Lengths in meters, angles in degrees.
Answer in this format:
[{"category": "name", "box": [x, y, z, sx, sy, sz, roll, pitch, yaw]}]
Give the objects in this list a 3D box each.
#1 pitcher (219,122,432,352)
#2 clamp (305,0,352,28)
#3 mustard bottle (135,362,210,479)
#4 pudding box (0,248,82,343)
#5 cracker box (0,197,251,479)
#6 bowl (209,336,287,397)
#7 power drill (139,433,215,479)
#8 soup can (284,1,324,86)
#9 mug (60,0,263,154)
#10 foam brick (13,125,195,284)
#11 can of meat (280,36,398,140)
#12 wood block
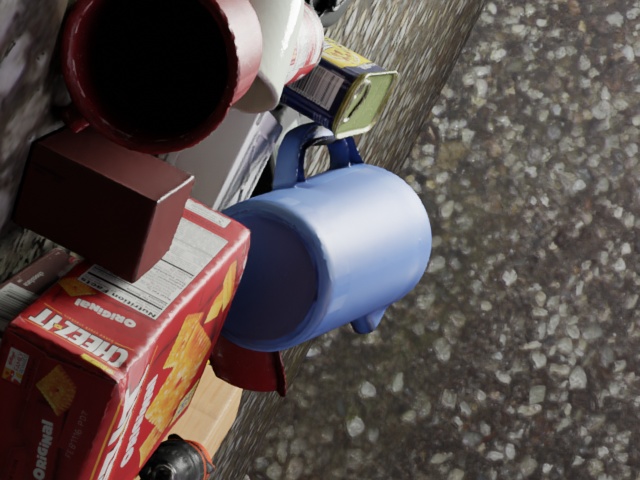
[{"category": "pitcher", "box": [-0.006, 0.001, 0.842, 0.145, 0.149, 0.242, -52, 169, 18]}, {"category": "clamp", "box": [0.003, -0.223, 0.917, 0.209, 0.036, 0.165, -52, 168, -43]}, {"category": "mustard bottle", "box": [-0.147, 0.132, 1.015, 0.191, 0.058, 0.096, -58, 174, -37]}, {"category": "pudding box", "box": [-0.176, 0.064, 0.625, 0.090, 0.039, 0.113, -67, 173, 22]}, {"category": "cracker box", "box": [-0.123, 0.084, 0.633, 0.213, 0.072, 0.164, -55, 170, -64]}, {"category": "bowl", "box": [-0.080, 0.071, 0.954, 0.055, 0.162, 0.162, -17, 160, -11]}, {"category": "power drill", "box": [-0.164, 0.246, 0.897, 0.187, 0.057, 0.184, -49, 173, -6]}, {"category": "soup can", "box": [-0.042, -0.139, 0.759, 0.068, 0.068, 0.102, -66, 173, 19]}, {"category": "mug", "box": [-0.087, -0.093, 0.565, 0.117, 0.093, 0.081, -34, -171, 19]}, {"category": "foam brick", "box": [-0.118, -0.022, 0.585, 0.053, 0.078, 0.051, -67, 171, 25]}, {"category": "can of meat", "box": [0.004, -0.128, 0.857, 0.057, 0.084, 0.102, -63, 166, 19]}, {"category": "wood block", "box": [-0.167, 0.223, 1.073, 0.205, 0.091, 0.090, -58, 171, -37]}]
